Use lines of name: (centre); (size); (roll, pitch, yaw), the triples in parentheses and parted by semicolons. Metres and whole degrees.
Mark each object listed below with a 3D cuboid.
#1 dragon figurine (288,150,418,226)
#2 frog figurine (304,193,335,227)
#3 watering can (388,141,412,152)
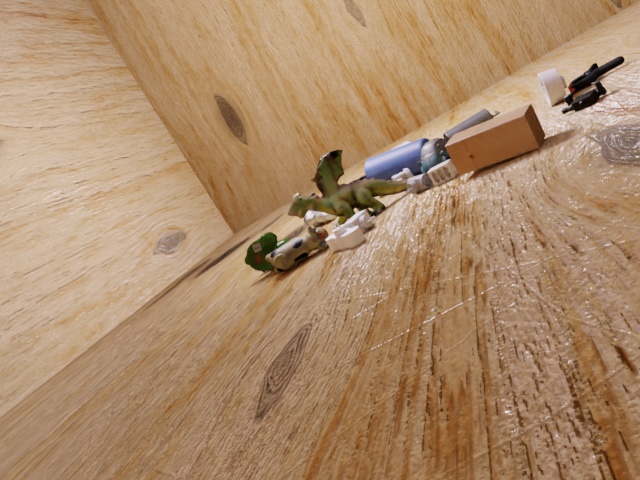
dragon figurine: (0.088, -0.169, 1.597); (0.410, 0.242, 0.122); (-33, 2, 1)
frog figurine: (0.006, -0.101, 2.000); (0.161, 0.120, 0.139); (25, 38, 36)
watering can: (0.329, -0.306, 1.963); (0.224, 0.103, 0.351); (-32, 17, 0)
